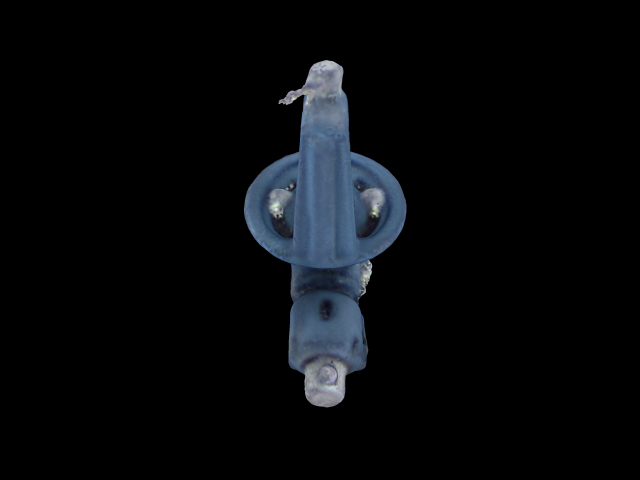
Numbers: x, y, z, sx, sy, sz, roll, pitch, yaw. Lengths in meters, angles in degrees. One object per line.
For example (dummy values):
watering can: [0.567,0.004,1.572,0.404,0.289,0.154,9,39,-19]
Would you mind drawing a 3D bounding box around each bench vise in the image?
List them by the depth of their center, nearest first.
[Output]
bench vise: [0.015,-0.002,0.401,0.121,0.220,0.207,-17,67,-7]
